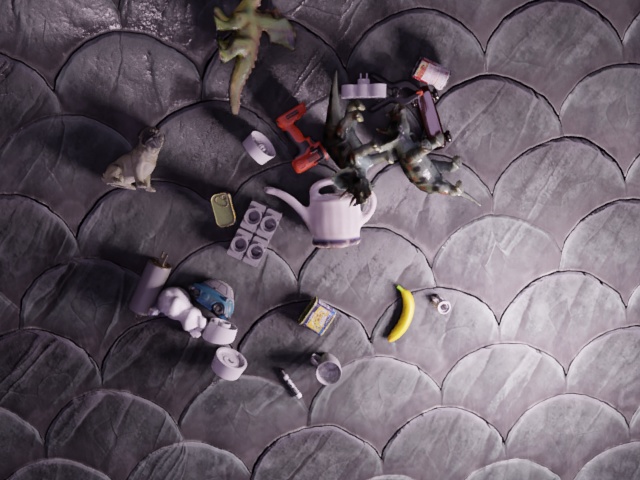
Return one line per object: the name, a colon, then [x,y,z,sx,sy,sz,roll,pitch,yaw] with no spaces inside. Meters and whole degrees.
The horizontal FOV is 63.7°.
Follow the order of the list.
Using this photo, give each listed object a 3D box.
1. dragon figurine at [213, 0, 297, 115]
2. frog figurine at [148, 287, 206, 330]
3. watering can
dragon figurine: [-0.185,-0.590,1.519,0.243,0.407,0.123,-11,11,-10]
frog figurine: [-0.425,0.211,1.594,0.160,0.125,0.135,10,-21,17]
watering can: [0.005,-0.080,1.599,0.348,0.223,0.105,-3,8,-5]
